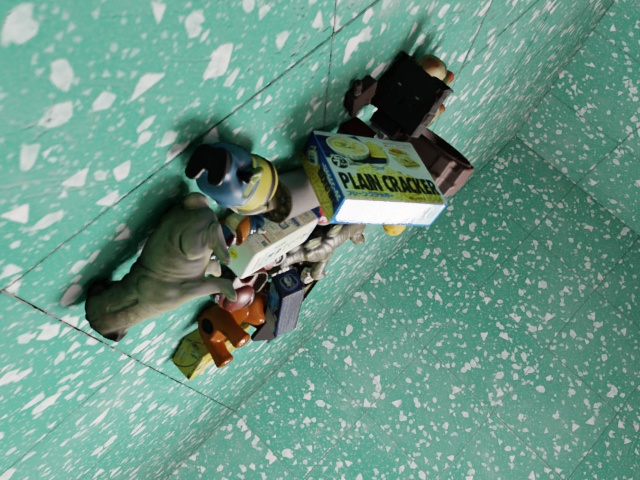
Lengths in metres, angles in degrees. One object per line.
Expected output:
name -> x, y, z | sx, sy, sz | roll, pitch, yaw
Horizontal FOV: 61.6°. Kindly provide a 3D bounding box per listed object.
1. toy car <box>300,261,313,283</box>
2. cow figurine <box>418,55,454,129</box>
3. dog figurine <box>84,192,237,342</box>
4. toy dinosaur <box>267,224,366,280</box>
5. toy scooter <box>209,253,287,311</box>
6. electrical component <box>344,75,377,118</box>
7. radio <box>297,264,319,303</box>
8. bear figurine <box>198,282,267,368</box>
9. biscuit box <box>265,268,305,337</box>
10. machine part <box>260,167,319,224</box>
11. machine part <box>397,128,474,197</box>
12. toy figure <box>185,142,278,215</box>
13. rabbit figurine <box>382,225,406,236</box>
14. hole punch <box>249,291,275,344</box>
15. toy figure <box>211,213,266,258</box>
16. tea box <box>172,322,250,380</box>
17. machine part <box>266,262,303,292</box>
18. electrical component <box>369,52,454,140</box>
toy car -> 0.007, 0.029, 1.409 | 0.202, 0.056, 0.073 | -59, 174, -28
cow figurine -> 0.205, -0.291, 1.069 | 0.127, 0.086, 0.194 | -51, 165, -18
dog figurine -> -0.222, 0.033, 0.703 | 0.190, 0.121, 0.172 | -17, 112, -21
toy dinosaur -> -0.003, -0.004, 1.271 | 0.471, 0.105, 0.198 | -38, 158, -26
toy scooter -> -0.155, 0.069, 1.040 | 0.184, 0.075, 0.135 | -47, 159, 16
electrical component -> 0.070, -0.246, 0.907 | 0.063, 0.021, 0.094 | -43, 166, -14
radio -> -0.098, 0.165, 1.528 | 0.131, 0.073, 0.229 | -32, 161, -48
bear figurine -> -0.176, 0.179, 1.207 | 0.120, 0.132, 0.196 | -49, 162, 30
biscuit box -> -0.082, 0.146, 1.234 | 0.063, 0.059, 0.202 | -21, 152, -24
machine part -> -0.033, -0.087, 0.942 | 0.243, 0.079, 0.079 | -28, 158, -55
machine part -> 0.251, -0.195, 1.247 | 0.087, 0.201, 0.201 | -54, 165, 24
toy figure -> -0.107, -0.083, 0.710 | 0.089, 0.082, 0.180 | -46, 165, 1
rabbit figurine -> 0.178, -0.093, 1.298 | 0.162, 0.122, 0.173 | -81, 170, -45
hole punch -> -0.138, 0.197, 1.402 | 0.142, 0.092, 0.115 | -54, 148, 13
toy figure -> -0.150, -0.006, 0.848 | 0.154, 0.064, 0.057 | -36, 155, -34
tea box -> -0.255, 0.242, 1.268 | 0.169, 0.068, 0.098 | -30, 160, -55
machine part -> -0.089, 0.082, 1.388 | 0.139, 0.039, 0.084 | -43, 176, -22
electrical component -> 0.154, -0.248, 0.962 | 0.134, 0.115, 0.058 | -53, 164, 21
